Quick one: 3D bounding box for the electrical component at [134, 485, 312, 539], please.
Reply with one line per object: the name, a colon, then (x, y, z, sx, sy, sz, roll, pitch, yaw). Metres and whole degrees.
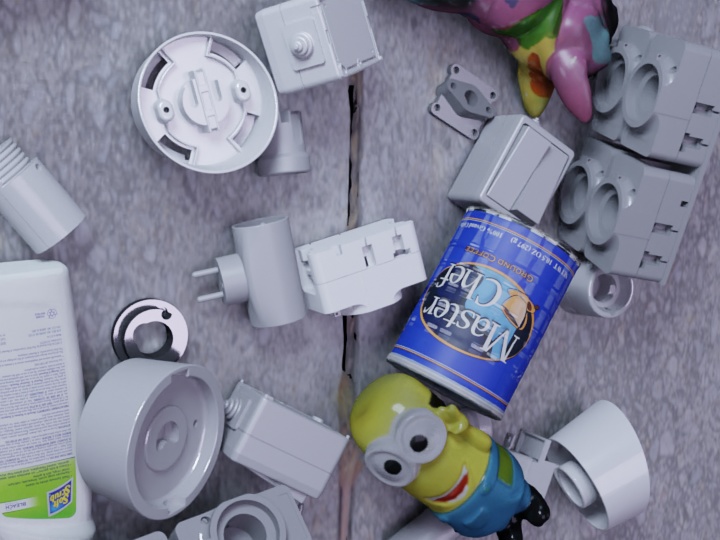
electrical component: (-0.115, 0.229, 0.731, 0.186, 0.060, 0.105, -15, 67, -30)

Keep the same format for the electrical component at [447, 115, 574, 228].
electrical component: (0.129, -0.083, 0.881, 0.062, 0.061, 0.096, 32, 82, -24)

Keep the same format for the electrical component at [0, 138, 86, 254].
electrical component: (-0.230, -0.055, 0.730, 0.043, 0.043, 0.081, -43, 111, -15)

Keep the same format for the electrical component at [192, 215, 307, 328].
electrical component: (-0.085, 0.005, 0.803, 0.079, 0.043, 0.077, -13, 101, -14)

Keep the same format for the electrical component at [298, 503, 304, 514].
electrical component: (-0.062, 0.216, 0.834, 0.066, 0.047, 0.076, 13, 90, -25)

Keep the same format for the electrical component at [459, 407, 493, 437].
electrical component: (0.082, 0.134, 0.896, 0.046, 0.040, 0.040, -4, 97, -18)

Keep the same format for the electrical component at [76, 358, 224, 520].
electrical component: (-0.150, 0.113, 0.749, 0.108, 0.060, 0.108, -31, 126, -56)

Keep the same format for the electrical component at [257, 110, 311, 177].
electrical component: (-0.059, -0.095, 0.807, 0.040, 0.040, 0.046, -7, 94, -24)

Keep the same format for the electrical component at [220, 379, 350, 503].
electrical component: (-0.069, 0.128, 0.813, 0.096, 0.062, 0.061, 30, 83, -24)

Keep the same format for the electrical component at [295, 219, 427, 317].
electrical component: (0.000, 0.000, 0.837, 0.089, 0.050, 0.055, -19, 103, -22)

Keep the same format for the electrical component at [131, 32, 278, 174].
electrical component: (-0.113, -0.119, 0.765, 0.099, 0.064, 0.099, -3, 97, -24)

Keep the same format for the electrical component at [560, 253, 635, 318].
electrical component: (0.205, 0.014, 0.933, 0.055, 0.047, 0.055, -3, 97, -24)

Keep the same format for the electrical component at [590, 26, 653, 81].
electrical component: (0.227, -0.180, 0.925, 0.062, 0.048, 0.048, -21, 104, -14)

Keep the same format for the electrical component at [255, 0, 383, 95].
electrical component: (-0.034, -0.166, 0.779, 0.096, 0.061, 0.061, -42, 118, -60)

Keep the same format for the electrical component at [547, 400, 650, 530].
electrical component: (0.207, 0.170, 0.925, 0.064, 0.099, 0.099, -28, 106, -13)

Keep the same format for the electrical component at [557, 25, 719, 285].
electrical component: (0.226, -0.096, 0.873, 0.060, 0.105, 0.186, 9, 107, -18)

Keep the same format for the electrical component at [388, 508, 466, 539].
electrical component: (0.065, 0.218, 0.894, 0.081, 0.043, 0.043, -35, 108, -17)

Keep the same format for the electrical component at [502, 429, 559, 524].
electrical component: (0.127, 0.175, 0.919, 0.064, 0.042, 0.081, 21, 86, -21)
